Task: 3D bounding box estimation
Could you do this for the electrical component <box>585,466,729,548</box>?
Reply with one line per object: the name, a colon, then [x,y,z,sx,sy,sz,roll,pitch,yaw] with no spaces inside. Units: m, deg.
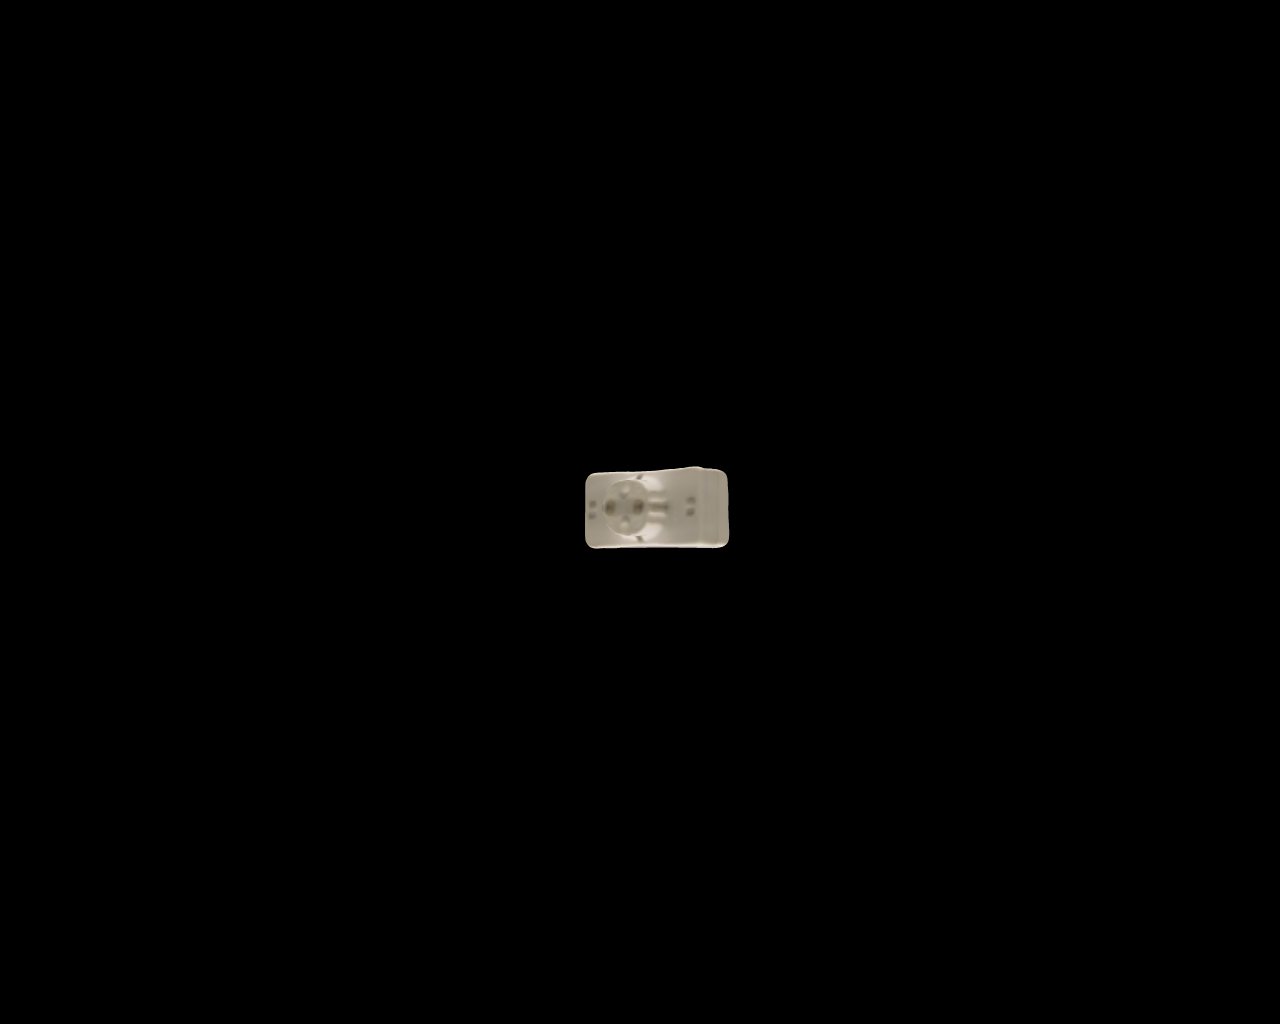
electrical component: [0.001,-0.003,0.650,0.083,0.047,0.076,-2,-3,31]
